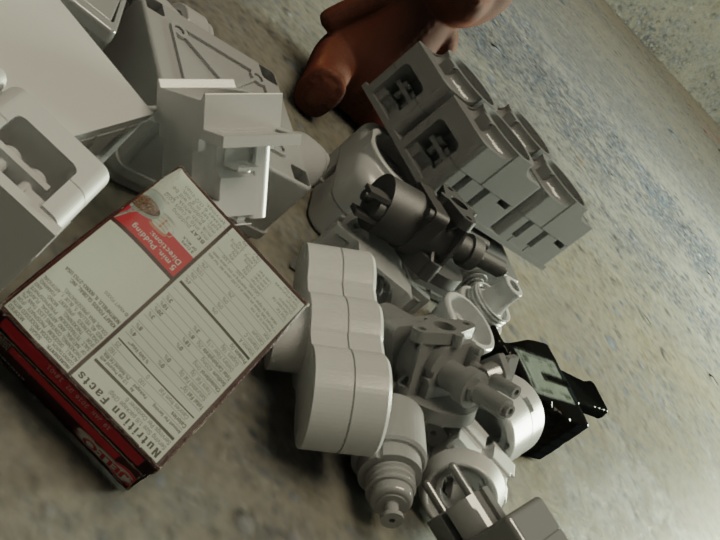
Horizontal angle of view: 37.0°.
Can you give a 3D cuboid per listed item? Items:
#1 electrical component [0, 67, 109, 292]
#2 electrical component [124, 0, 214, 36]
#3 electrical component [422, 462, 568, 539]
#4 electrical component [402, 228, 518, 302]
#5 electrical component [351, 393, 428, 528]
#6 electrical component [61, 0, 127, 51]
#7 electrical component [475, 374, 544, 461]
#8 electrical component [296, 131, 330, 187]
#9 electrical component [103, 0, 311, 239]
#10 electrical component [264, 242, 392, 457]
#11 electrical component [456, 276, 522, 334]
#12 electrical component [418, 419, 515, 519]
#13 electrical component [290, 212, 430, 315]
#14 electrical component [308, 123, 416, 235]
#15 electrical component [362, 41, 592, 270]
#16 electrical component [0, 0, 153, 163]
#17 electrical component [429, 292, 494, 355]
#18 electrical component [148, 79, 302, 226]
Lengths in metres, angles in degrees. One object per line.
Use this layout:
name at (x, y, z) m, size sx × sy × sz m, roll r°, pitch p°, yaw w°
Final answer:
electrical component at (-0.178, -0.051, 0.383) m, size 0.150 × 0.089 × 0.061 m, roll 45°, pitch 25°, yaw -13°
electrical component at (-0.124, -0.147, 0.661) m, size 0.055 × 0.045 × 0.045 m, roll 26°, pitch 34°, yaw -43°
electrical component at (0.060, 0.137, 0.554) m, size 0.076 × 0.066 × 0.047 m, roll 58°, pitch 26°, yaw 15°
electrical component at (0.065, -0.022, 0.801) m, size 0.100 × 0.048 × 0.099 m, roll 26°, pitch 35°, yaw -45°
electrical component at (0.015, 0.099, 0.560) m, size 0.040 × 0.040 × 0.078 m, roll 38°, pitch 28°, yaw -26°
electrical component at (-0.163, -0.143, 0.571) m, size 0.062 × 0.061 × 0.096 m, roll 37°, pitch 28°, yaw -27°
electrical component at (0.079, 0.094, 0.660) m, size 0.055 × 0.055 × 0.047 m, roll 55°, pitch 29°, yaw 9°
electrical component at (-0.042, -0.070, 0.697) m, size 0.040 × 0.040 × 0.078 m, roll 55°, pitch 25°, yaw 9°
electrical component at (-0.093, -0.086, 0.615) m, size 0.109 × 0.056 × 0.108 m, roll 26°, pitch 35°, yaw -43°
electrical component at (-0.029, 0.036, 0.561) m, size 0.074 × 0.052 × 0.138 m, roll 8°, pitch 35°, yaw -12°
electrical component at (0.084, 0.028, 0.748) m, size 0.043 × 0.062 × 0.043 m, roll 39°, pitch 27°, yaw -24°
electrical component at (0.058, 0.116, 0.606) m, size 0.066 × 0.048 × 0.055 m, roll 49°, pitch 17°, yaw -4°
electrical component at (0.000, 0.000, 0.671) m, size 0.081 × 0.042 × 0.063 m, roll 39°, pitch 23°, yaw -25°
electrical component at (0.007, -0.057, 0.739) m, size 0.054 × 0.059 × 0.095 m, roll 41°, pitch 26°, yaw -19°
electrical component at (0.094, -0.082, 0.788) m, size 0.186 × 0.060 × 0.105 m, roll 26°, pitch 31°, yaw -53°
electrical component at (-0.181, -0.102, 0.482) m, size 0.150 × 0.062 × 0.089 m, roll 50°, pitch 25°, yaw 0°
electrical component at (0.049, 0.047, 0.672) m, size 0.045 × 0.055 × 0.045 m, roll 39°, pitch 27°, yaw -24°
electrical component at (-0.068, -0.056, 0.512) m, size 0.042 × 0.063 × 0.081 m, roll -8°, pitch 21°, yaw -36°
